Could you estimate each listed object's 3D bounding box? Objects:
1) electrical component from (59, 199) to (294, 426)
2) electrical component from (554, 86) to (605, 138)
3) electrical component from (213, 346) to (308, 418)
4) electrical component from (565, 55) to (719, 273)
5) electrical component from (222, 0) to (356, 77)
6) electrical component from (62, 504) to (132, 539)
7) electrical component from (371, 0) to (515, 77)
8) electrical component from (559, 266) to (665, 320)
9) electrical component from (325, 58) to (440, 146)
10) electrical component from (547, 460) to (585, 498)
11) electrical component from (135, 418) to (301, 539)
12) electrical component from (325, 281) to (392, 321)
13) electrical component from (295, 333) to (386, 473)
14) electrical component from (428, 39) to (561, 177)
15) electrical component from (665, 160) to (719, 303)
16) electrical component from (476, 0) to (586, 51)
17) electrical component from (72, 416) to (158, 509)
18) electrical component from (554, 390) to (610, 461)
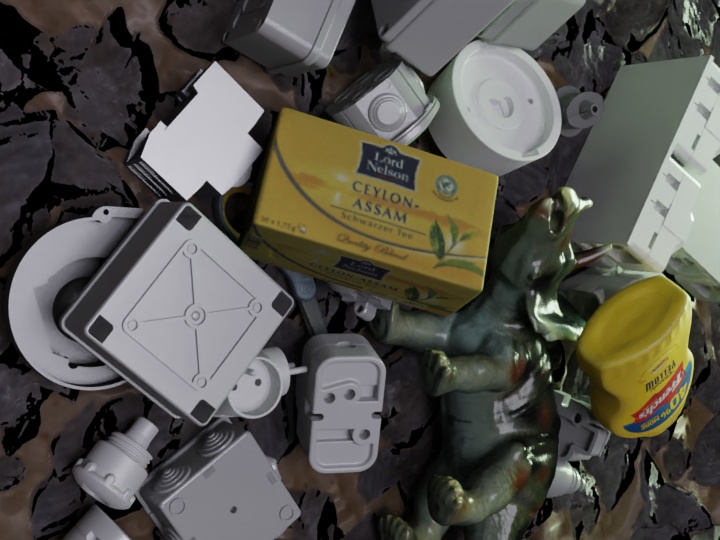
[{"bbox_3d":[-0.118,0.027,0.705,0.109,0.056,0.108,45,71,-27],"label":"electrical component"},{"bbox_3d":[0.172,-0.135,0.919,0.043,0.081,0.043,-3,95,-32],"label":"electrical component"},{"bbox_3d":[-0.077,0.077,0.781,0.079,0.077,0.044,-7,98,-32],"label":"electrical component"},{"bbox_3d":[0.254,-0.092,0.960,0.060,0.105,0.186,34,76,-30],"label":"electrical component"},{"bbox_3d":[-0.043,-0.203,0.781,0.057,0.078,0.113,27,80,-28],"label":"electrical component"},{"bbox_3d":[-0.181,0.197,0.740,0.047,0.055,0.055,-45,115,-17],"label":"electrical component"},{"bbox_3d":[0.062,-0.221,0.804,0.056,0.109,0.108,28,37,-34],"label":"electrical component"},{"bbox_3d":[0.222,0.032,0.956,0.059,0.095,0.053,-24,106,-28],"label":"electrical component"},{"bbox_3d":[0.016,-0.121,0.824,0.080,0.080,0.051,-46,110,-21],"label":"electrical component"},{"bbox_3d":[0.172,0.185,0.969,0.078,0.040,0.040,20,83,-32],"label":"electrical component"},{"bbox_3d":[-0.102,0.170,0.790,0.100,0.048,0.099,-39,113,-24],"label":"electrical component"},{"bbox_3d":[0.000,0.000,0.832,0.055,0.048,0.066,36,64,-55],"label":"electrical component"},{"bbox_3d":[-0.017,0.099,0.821,0.054,0.059,0.095,0,108,-16],"label":"electrical component"},{"bbox_3d":[0.104,-0.127,0.884,0.108,0.060,0.108,12,66,-27],"label":"electrical component"},{"bbox_3d":[0.321,-0.043,1.032,0.150,0.062,0.089,37,75,-29],"label":"electrical component"},{"bbox_3d":[0.122,-0.242,0.860,0.057,0.078,0.113,3,63,-35],"label":"electrical component"},{"bbox_3d":[-0.166,0.132,0.750,0.048,0.048,0.062,47,63,-26],"label":"electrical component"},{"bbox_3d":[0.188,0.139,0.959,0.057,0.078,0.058,14,98,-52],"label":"electrical component"}]
